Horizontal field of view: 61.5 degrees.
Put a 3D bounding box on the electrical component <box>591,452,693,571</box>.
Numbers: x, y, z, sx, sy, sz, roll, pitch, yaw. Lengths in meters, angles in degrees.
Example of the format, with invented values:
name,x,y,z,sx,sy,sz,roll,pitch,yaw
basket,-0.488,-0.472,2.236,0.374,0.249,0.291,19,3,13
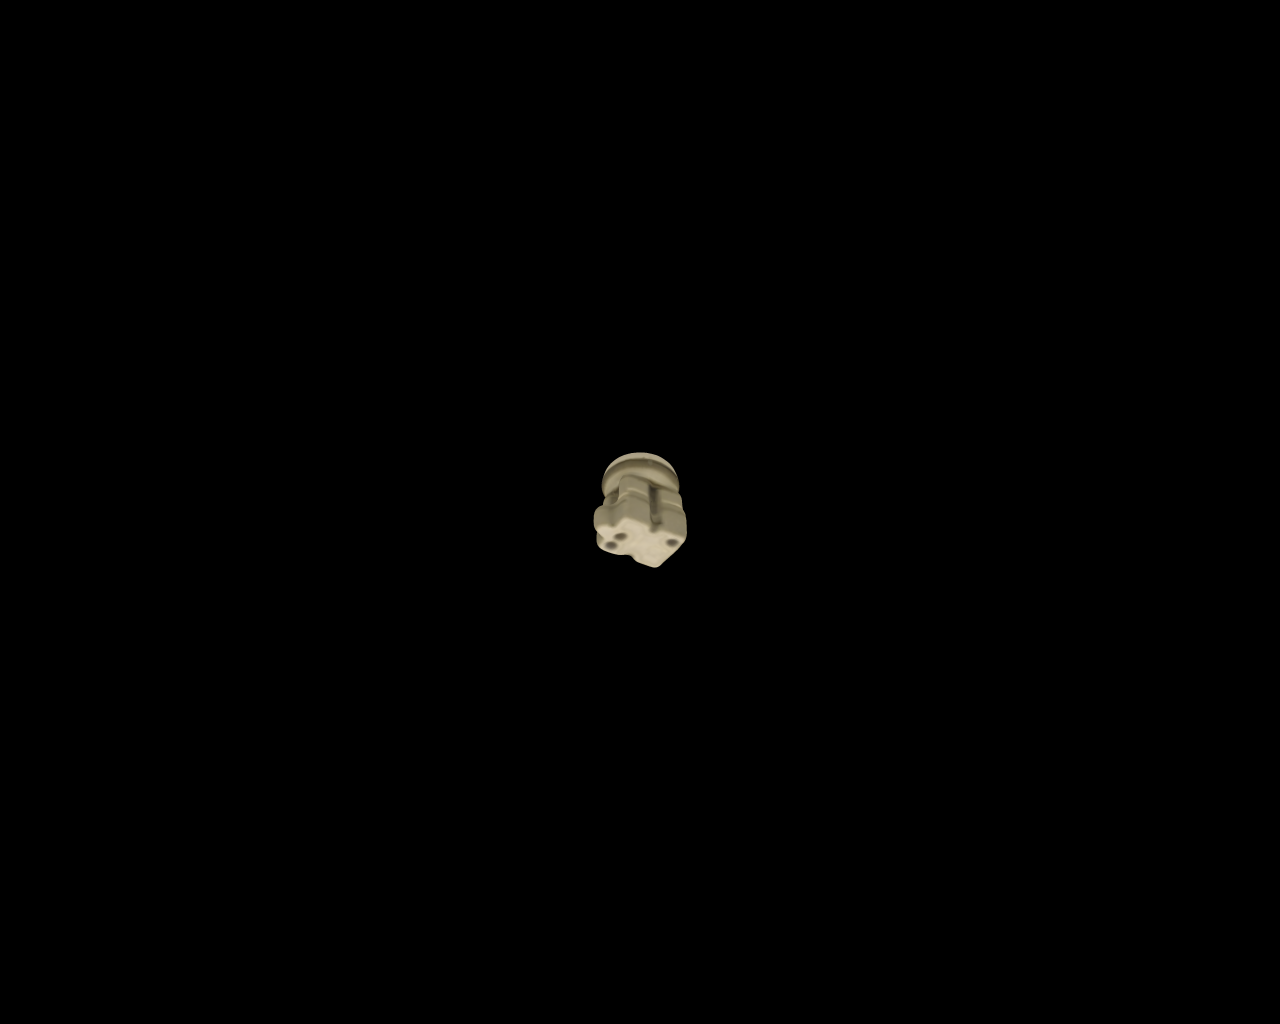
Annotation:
name,x,y,z,sx,sy,sz,roll,pitch,yaw
electrical component,0.001,-0.003,0.650,0.066,0.055,0.048,21,-45,-24
